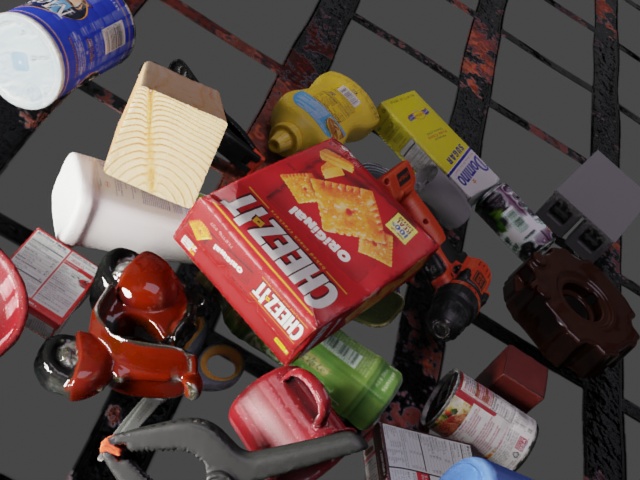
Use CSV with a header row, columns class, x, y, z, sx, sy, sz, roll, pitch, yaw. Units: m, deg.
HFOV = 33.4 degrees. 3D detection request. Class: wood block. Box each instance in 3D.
class,x,y,z,sx,sy,sz,roll,pitch,yaw
wood block,-0.153,-0.111,1.065,0.090,0.091,0.206,23,12,-13

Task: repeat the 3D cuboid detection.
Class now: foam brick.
class,x,y,z,sx,sy,sz,roll,pitch,yaw
foam brick,0.199,0.160,1.139,0.053,0.078,0.051,34,39,-4

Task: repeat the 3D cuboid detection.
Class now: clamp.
class,x,y,z,sx,sy,sz,roll,pitch,yaw
clamp,-0.073,0.195,0.865,0.210,0.036,0.164,29,81,0
clamp,-0.130,-0.147,1.225,0.171,0.039,0.120,46,20,-10

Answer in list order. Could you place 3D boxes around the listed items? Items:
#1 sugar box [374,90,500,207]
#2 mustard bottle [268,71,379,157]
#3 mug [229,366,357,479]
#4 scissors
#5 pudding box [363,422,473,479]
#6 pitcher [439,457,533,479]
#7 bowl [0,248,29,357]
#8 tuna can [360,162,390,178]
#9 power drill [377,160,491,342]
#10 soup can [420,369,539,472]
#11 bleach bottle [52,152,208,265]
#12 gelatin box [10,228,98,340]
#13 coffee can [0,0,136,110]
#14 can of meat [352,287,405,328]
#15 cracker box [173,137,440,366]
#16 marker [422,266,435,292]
class,x,y,z,sx,sy,sz,roll,pitch,yaw
sugar box,0.153,-0.119,1.425,0.176,0.048,0.093,45,38,13
mustard bottle,-0.006,-0.145,1.315,0.096,0.058,0.191,47,38,5
mug,-0.024,0.158,0.937,0.093,0.117,0.081,-18,58,-35
scissors,-0.124,0.140,0.956,0.096,0.016,0.201,28,38,-11
pudding box,0.099,0.230,1.020,0.113,0.039,0.090,19,40,-25
pitcher,0.214,0.294,0.945,0.242,0.149,0.145,28,70,-17
bowl,-0.321,0.054,0.857,0.162,0.055,0.162,21,40,-19
tuna can,0.070,-0.053,1.298,0.086,0.034,0.086,21,40,-19
power drill,0.113,0.012,1.173,0.187,0.057,0.184,55,24,-3
soup can,0.163,0.187,1.091,0.102,0.069,0.068,33,37,-5
bleach bottle,-0.136,-0.013,1.066,0.250,0.068,0.102,16,30,-28
gelatin box,-0.246,0.040,0.954,0.073,0.030,0.089,32,37,-3
coffee can,-0.277,-0.210,1.134,0.103,0.103,0.140,39,37,2
can of meat,0.037,0.037,1.160,0.102,0.058,0.084,21,38,-20
cracker box,-0.007,0.001,1.026,0.164,0.072,0.213,47,41,12
marker,0.128,0.027,1.273,0.020,0.020,0.121,5,47,-35
